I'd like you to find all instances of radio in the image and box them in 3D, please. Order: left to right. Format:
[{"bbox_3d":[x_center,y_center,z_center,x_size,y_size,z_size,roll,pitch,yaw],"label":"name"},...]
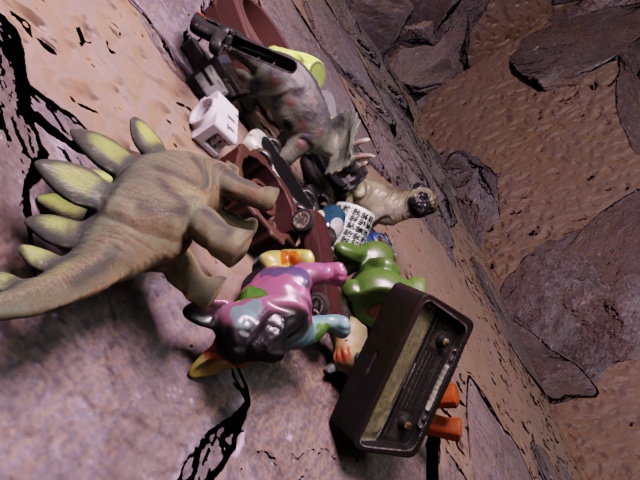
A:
[{"bbox_3d":[0.121,0.189,0.771,0.131,0.229,0.073,28,-3,-33],"label":"radio"}]

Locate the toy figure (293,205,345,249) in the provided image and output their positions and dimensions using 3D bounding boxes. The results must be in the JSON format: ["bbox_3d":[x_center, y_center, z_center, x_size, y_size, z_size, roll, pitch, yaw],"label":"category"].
[{"bbox_3d":[-0.004,-0.004,0.925,0.064,0.058,0.154,45,45,-11],"label":"toy figure"}]

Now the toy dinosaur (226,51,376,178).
[{"bbox_3d":[-0.055,-0.253,0.980,0.404,0.192,0.131,54,21,-20],"label":"toy dinosaur"}]

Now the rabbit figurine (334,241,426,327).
[{"bbox_3d":[0.085,0.065,0.933,0.159,0.121,0.170,17,33,-10],"label":"rabbit figurine"}]

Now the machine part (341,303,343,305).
[{"bbox_3d":[-0.011,0.103,0.852,0.138,0.039,0.084,30,30,-50],"label":"machine part"}]

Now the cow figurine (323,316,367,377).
[{"bbox_3d":[0.073,0.207,0.852,0.194,0.085,0.127,61,21,-13],"label":"cow figurine"}]

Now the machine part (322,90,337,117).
[{"bbox_3d":[0.004,-0.293,1.312,0.079,0.079,0.243,45,28,-35],"label":"machine part"}]

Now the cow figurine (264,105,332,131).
[{"bbox_3d":[-0.042,-0.262,1.146,0.167,0.098,0.068,19,52,-58],"label":"cow figurine"}]

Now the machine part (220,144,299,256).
[{"bbox_3d":[-0.098,-0.058,0.830,0.179,0.056,0.179,49,24,-32],"label":"machine part"}]

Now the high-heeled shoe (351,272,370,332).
[{"bbox_3d":[0.116,0.141,1.029,0.145,0.086,0.249,57,28,-15],"label":"high-heeled shoe"}]

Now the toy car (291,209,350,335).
[{"bbox_3d":[-0.003,0.047,0.814,0.089,0.053,0.202,37,40,-59],"label":"toy car"}]

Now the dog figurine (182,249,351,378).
[{"bbox_3d":[-0.076,0.084,0.644,0.219,0.192,0.108,-13,110,-42],"label":"dog figurine"}]

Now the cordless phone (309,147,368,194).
[{"bbox_3d":[0.048,-0.197,1.202,0.146,0.089,0.184,55,20,-17],"label":"cordless phone"}]

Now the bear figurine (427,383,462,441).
[{"bbox_3d":[0.195,0.263,1.000,0.196,0.132,0.120,-62,146,-60],"label":"bear figurine"}]

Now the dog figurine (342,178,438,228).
[{"bbox_3d":[0.158,-0.106,1.244,0.172,0.191,0.121,62,10,-3],"label":"dog figurine"}]

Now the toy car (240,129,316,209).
[{"bbox_3d":[-0.070,-0.103,0.946,0.201,0.056,0.073,56,27,-23],"label":"toy car"}]

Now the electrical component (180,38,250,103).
[{"bbox_3d":[-0.181,-0.272,0.888,0.119,0.075,0.048,55,22,-7],"label":"electrical component"}]

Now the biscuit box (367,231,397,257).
[{"bbox_3d":[0.097,0.019,1.156,0.202,0.063,0.059,6,56,-65],"label":"biscuit box"}]

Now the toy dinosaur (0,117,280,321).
[{"bbox_3d":[-0.166,-0.021,0.522,0.198,0.105,0.471,30,22,-5],"label":"toy dinosaur"}]

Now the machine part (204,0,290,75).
[{"bbox_3d":[-0.137,-0.407,1.129,0.201,0.087,0.201,19,47,-57],"label":"machine part"}]
